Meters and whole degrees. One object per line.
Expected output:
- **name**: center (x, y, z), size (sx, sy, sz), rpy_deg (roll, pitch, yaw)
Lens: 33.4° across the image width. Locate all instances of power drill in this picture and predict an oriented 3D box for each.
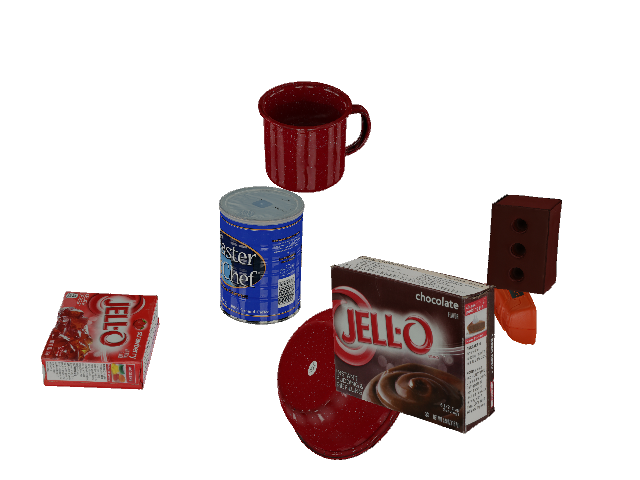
- **power drill**: center (0.145, 0.087, 1.208), size (0.187, 0.057, 0.184), rpy_deg (-3, 27, -1)

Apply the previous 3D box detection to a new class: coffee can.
- **coffee can**: center (-0.073, 0.017, 1.309), size (0.103, 0.140, 0.103), rpy_deg (2, 26, -1)

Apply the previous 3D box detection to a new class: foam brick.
- **foam brick**: center (0.179, 0.003, 0.938), size (0.053, 0.078, 0.051), rpy_deg (7, 16, 23)

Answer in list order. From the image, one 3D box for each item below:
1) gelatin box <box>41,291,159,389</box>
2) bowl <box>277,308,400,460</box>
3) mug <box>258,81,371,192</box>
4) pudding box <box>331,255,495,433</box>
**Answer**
- **gelatin box**: center (-0.163, 0.073, 0.802), size (0.073, 0.030, 0.089), rpy_deg (3, 31, 0)
- **bowl**: center (0.009, 0.129, 1.039), size (0.162, 0.162, 0.055), rpy_deg (0, -18, 45)
- **mug**: center (-0.004, -0.105, 1.075), size (0.117, 0.081, 0.093), rpy_deg (-14, 40, -18)
- **pudding box**: center (0.058, 0.064, 0.691), size (0.114, 0.090, 0.039), rpy_deg (11, 21, 41)
